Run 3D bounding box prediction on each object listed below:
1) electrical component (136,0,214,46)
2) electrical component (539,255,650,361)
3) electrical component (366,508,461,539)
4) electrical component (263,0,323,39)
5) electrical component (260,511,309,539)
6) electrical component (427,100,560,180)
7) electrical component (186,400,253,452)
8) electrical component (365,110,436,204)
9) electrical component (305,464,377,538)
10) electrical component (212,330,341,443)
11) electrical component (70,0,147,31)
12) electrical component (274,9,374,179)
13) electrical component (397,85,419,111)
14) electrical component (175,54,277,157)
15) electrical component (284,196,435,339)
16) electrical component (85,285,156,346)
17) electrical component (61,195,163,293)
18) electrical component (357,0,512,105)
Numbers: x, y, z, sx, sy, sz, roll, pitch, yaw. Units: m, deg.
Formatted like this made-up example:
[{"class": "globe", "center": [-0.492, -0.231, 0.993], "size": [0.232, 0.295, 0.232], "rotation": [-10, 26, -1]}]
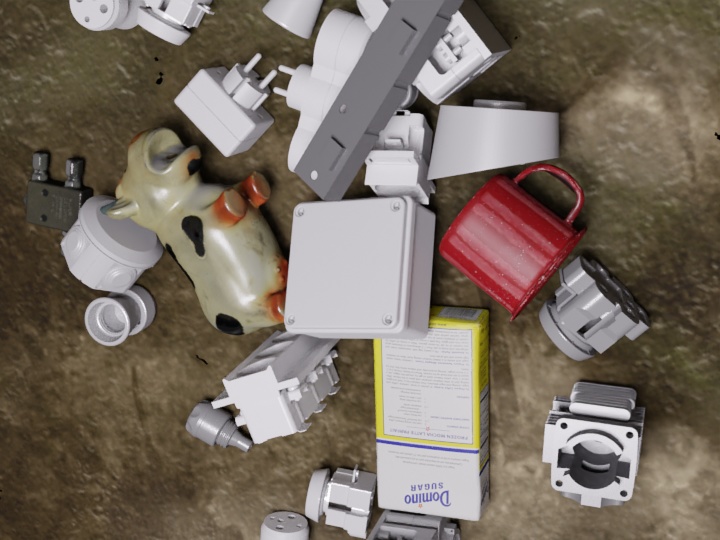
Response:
[{"class": "electrical component", "center": [-0.156, -0.222, 0.898], "size": [0.066, 0.048, 0.055], "rotation": [32, 103, 8]}, {"class": "electrical component", "center": [0.179, 0.034, 0.846], "size": [0.078, 0.058, 0.057], "rotation": [39, 116, -16]}, {"class": "electrical component", "center": [0.046, 0.303, 0.931], "size": [0.060, 0.105, 0.186], "rotation": [4, 104, 17]}, {"class": "electrical component", "center": [-0.044, -0.225, 0.864], "size": [0.044, 0.044, 0.065], "rotation": [35, 106, 7]}, {"class": "electrical component", "center": [-0.070, 0.256, 0.988], "size": [0.045, 0.045, 0.055], "rotation": [9, 105, 15]}, {"class": "electrical component", "center": [0.103, -0.097, 0.820], "size": [0.099, 0.099, 0.064], "rotation": [6, 99, 16]}, {"class": "electrical component", "center": [-0.127, 0.147, 0.985], "size": [0.061, 0.035, 0.035], "rotation": [29, 110, 7]}, {"class": "electrical component", "center": [0.033, -0.090, 0.856], "size": [0.042, 0.081, 0.063], "rotation": [2, 75, 16]}, {"class": "electrical component", "center": [-0.017, 0.204, 0.959], "size": [0.055, 0.048, 0.066], "rotation": [10, 106, 7]}, {"class": "electrical component", "center": [-0.061, 0.093, 0.904], "size": [0.079, 0.121, 0.063], "rotation": [-18, 100, 21]}, {"class": "electrical component", "center": [-0.213, -0.225, 0.909], "size": [0.045, 0.055, 0.045], "rotation": [4, 105, 16]}, {"class": "electrical component", "center": [-0.035, -0.144, 0.872], "size": [0.074, 0.052, 0.138], "rotation": [22, 113, 14]}, {"class": "electrical component", "center": [0.025, -0.142, 0.851], "size": [0.035, 0.061, 0.035], "rotation": [4, 105, 17]}, {"class": "electrical component", "center": [-0.101, -0.146, 0.898], "size": [0.065, 0.047, 0.077], "rotation": [47, 111, 2]}, {"class": "electrical component", "center": [0.000, 0.000, 0.869], "size": [0.109, 0.056, 0.108], "rotation": [-2, 78, 30]}, {"class": "electrical component", "center": [-0.216, 0.040, 0.975], "size": [0.045, 0.055, 0.045], "rotation": [4, 105, 16]}, {"class": "electrical component", "center": [-0.219, -0.023, 0.949], "size": [0.080, 0.080, 0.051], "rotation": [45, 117, 3]}, {"class": "electrical component", "center": [0.038, -0.205, 0.816], "size": [0.062, 0.089, 0.150], "rotation": [-37, 90, 22]}]
